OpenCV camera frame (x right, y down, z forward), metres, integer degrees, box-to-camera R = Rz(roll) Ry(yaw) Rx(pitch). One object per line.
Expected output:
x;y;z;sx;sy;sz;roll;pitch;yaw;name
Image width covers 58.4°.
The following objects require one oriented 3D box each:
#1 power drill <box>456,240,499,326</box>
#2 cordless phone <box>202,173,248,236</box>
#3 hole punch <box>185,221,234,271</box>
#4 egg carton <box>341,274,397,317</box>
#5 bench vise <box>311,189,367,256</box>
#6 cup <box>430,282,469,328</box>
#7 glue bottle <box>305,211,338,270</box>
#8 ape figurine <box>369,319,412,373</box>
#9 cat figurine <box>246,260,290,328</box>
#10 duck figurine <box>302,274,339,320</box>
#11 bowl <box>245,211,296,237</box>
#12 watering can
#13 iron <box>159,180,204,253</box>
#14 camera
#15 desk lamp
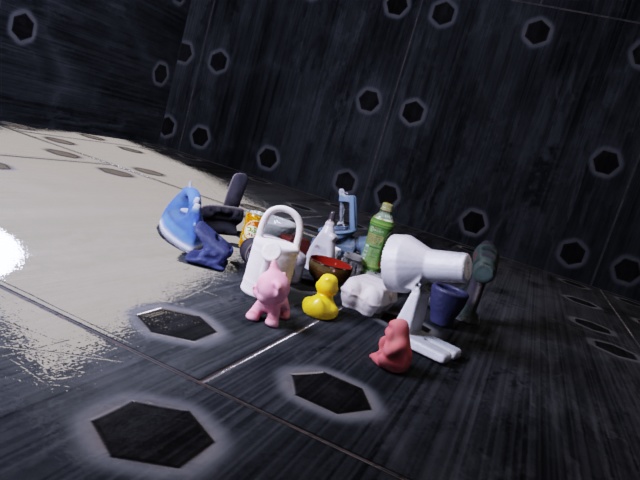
0.413;0.109;1.506;0.075;0.208;0.230;18;10;11;power drill
-0.287;-0.116;1.691;0.093;0.185;0.148;24;12;38;cordless phone
-0.248;0.012;1.319;0.101;0.091;0.108;15;10;-7;hole punch
0.116;0.127;1.327;0.107;0.069;0.151;21;11;24;egg carton
0.093;-0.039;1.782;0.208;0.220;0.121;13;10;-18;bench vise
0.308;0.160;1.386;0.091;0.095;0.118;23;12;34;cup
0.014;0.006;1.539;0.078;0.173;0.037;21;11;25;glue bottle
0.129;0.179;0.992;0.076;0.092;0.078;20;10;21;ape figurine
-0.084;0.093;1.049;0.067;0.118;0.128;18;10;9;cat figurine
0.009;0.113;1.185;0.077;0.086;0.105;18;10;11;duck figurine
-0.158;-0.033;1.764;0.167;0.075;0.167;16;10;-3;bowl
-0.092;0.025;1.193;0.101;0.194;0.172;12;10;-21;watering can
-0.332;-0.066;1.467;0.119;0.141;0.257;12;11;-24;iron
-0.122;0.034;1.371;0.144;0.101;0.136;9;12;-36;camera
0.210;0.109;1.161;0.202;0.213;0.118;22;11;31;desk lamp
